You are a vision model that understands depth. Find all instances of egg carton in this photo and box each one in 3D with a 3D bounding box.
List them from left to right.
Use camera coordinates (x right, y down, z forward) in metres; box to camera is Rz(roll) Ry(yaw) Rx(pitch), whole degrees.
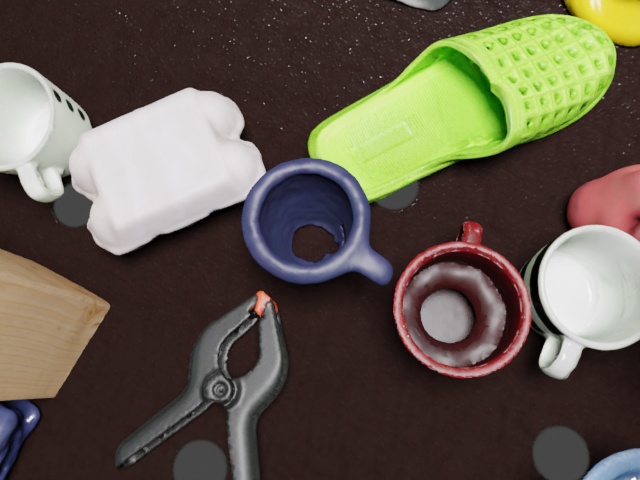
[{"bbox_3d":[-0.125,-0.057,0.471,0.150,0.069,0.107,-25,77,-3],"label":"egg carton"}]

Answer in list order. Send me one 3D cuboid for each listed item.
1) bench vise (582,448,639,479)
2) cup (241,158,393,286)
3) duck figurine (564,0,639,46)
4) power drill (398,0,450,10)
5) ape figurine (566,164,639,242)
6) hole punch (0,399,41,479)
[{"bbox_3d":[0.165,0.203,0.318,0.207,0.220,0.121,-31,77,-4],"label":"bench vise"},{"bbox_3d":[0.004,0.002,0.438,0.117,0.095,0.092,34,81,10],"label":"cup"},{"bbox_3d":[0.259,-0.224,0.481,0.077,0.086,0.104,-41,78,-6],"label":"duck figurine"},{"bbox_3d":[0.070,-0.279,0.441,0.229,0.208,0.076,16,78,7],"label":"power drill"},{"bbox_3d":[0.236,-0.026,0.433,0.076,0.092,0.078,28,80,9],"label":"ape figurine"},{"bbox_3d":[-0.287,0.146,0.422,0.108,0.091,0.101,23,79,8],"label":"hole punch"}]
